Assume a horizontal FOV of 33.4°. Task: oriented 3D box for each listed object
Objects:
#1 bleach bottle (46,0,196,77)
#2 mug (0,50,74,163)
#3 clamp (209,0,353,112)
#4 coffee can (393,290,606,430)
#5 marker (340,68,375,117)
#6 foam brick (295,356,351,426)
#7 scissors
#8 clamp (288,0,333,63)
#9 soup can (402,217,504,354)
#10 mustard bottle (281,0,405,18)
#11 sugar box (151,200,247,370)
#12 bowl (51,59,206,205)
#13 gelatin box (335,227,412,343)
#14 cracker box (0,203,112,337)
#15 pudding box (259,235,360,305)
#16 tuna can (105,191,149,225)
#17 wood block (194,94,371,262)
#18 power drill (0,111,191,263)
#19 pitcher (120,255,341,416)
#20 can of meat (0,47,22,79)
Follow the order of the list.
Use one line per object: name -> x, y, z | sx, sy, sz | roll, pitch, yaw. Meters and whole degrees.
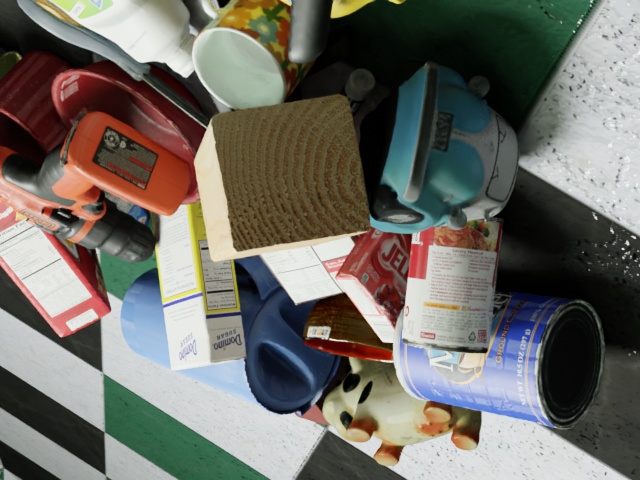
bleach bottle -> -0.192, -0.211, 0.798 | 0.250, 0.068, 0.103 | 40, 153, -16
mug -> -0.260, -0.115, 1.005 | 0.093, 0.081, 0.117 | 5, 141, 43
clamp -> -0.052, -0.135, 0.795 | 0.120, 0.039, 0.172 | 40, 146, 1
coffee can -> 0.145, 0.092, 0.873 | 0.141, 0.102, 0.102 | 5, 141, 43
marker -> 0.014, -0.092, 0.811 | 0.020, 0.020, 0.121 | 34, 153, -1
foam brick -> 0.003, 0.152, 1.155 | 0.051, 0.078, 0.053 | 11, 145, 40
scissors -> -0.160, -0.141, 0.838 | 0.202, 0.016, 0.096 | 43, -160, 15
clamp -> -0.013, -0.215, 0.563 | 0.164, 0.036, 0.210 | 44, 132, 1
soup can -> 0.100, 0.031, 0.805 | 0.068, 0.102, 0.068 | 6, 180, 0
mustard bottle -> -0.012, -0.186, 0.642 | 0.192, 0.058, 0.096 | 25, 137, 17
sugar box -> -0.117, 0.031, 1.011 | 0.094, 0.048, 0.176 | -18, 81, 58
bowl -> -0.153, -0.105, 0.933 | 0.162, 0.055, 0.162 | 26, 152, 15
gelatin box -> 0.059, 0.033, 0.905 | 0.030, 0.073, 0.089 | 2, 138, 45
cracker box -> -0.311, -0.024, 1.123 | 0.213, 0.072, 0.164 | 60, 180, -37
pudding box -> -0.006, 0.001, 0.930 | 0.090, 0.039, 0.113 | -14, 129, 24
tuna can -> -0.228, -0.033, 1.156 | 0.086, 0.033, 0.086 | 26, 152, 15
wood block -> -0.034, -0.037, 0.763 | 0.206, 0.090, 0.090 | 165, 95, -80
power drill -> -0.192, -0.039, 0.935 | 0.184, 0.057, 0.188 | 28, 153, -29
pitcher -> -0.106, 0.085, 1.126 | 0.243, 0.149, 0.144 | 9, 172, 45
can of meat -> -0.347, -0.152, 1.021 | 0.084, 0.102, 0.057 | 28, 152, 17
